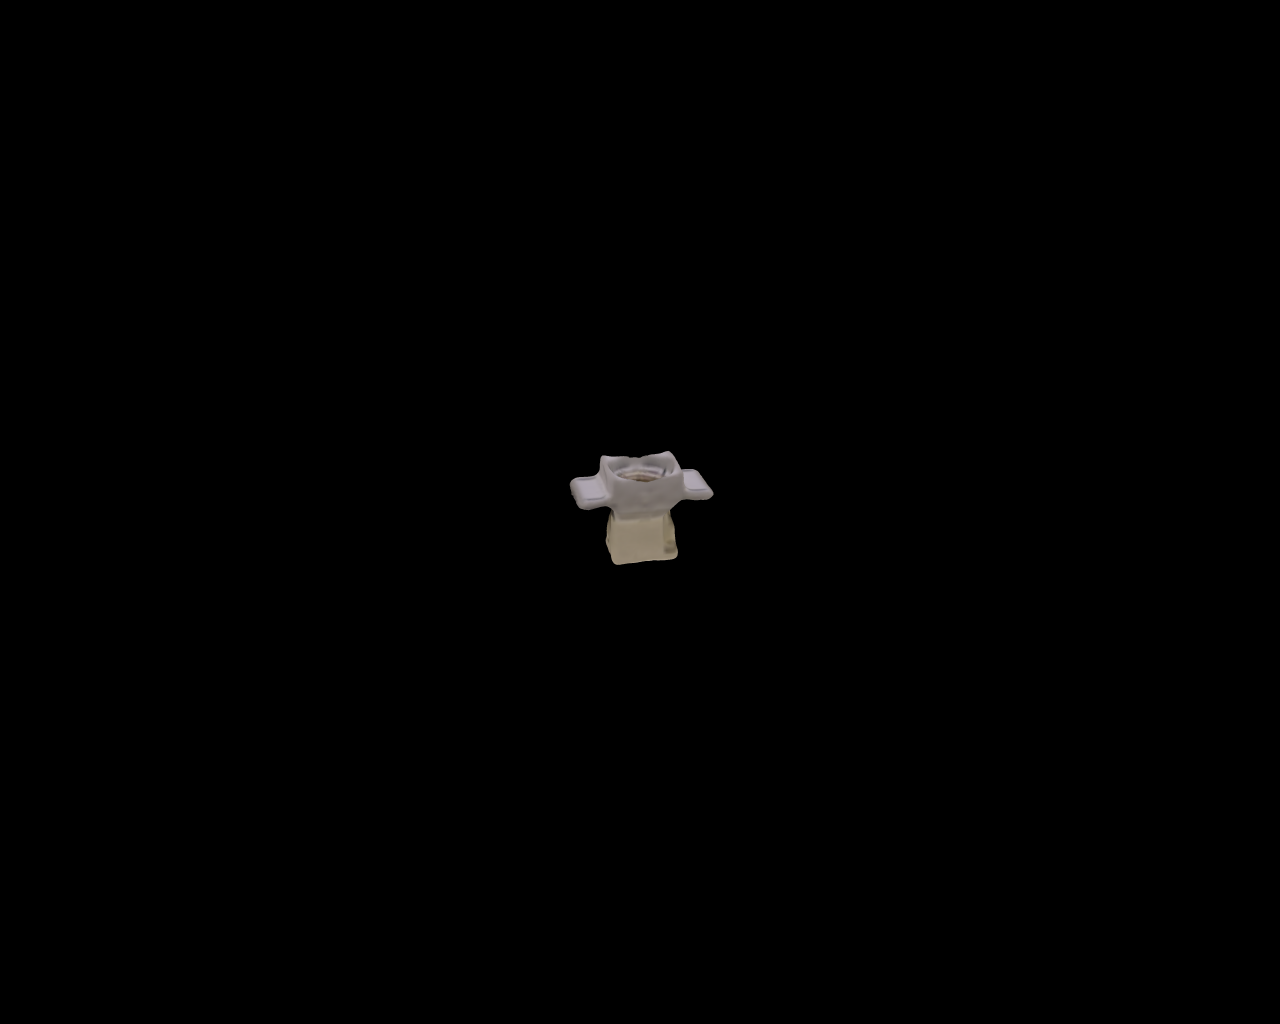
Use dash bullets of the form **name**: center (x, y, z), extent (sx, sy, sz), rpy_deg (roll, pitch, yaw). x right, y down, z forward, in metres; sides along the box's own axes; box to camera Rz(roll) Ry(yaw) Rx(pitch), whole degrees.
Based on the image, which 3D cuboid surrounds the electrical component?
- **electrical component**: center (0.001, -0.003, 0.650), extent (0.081, 0.063, 0.042), rpy_deg (-4, 24, -9)
